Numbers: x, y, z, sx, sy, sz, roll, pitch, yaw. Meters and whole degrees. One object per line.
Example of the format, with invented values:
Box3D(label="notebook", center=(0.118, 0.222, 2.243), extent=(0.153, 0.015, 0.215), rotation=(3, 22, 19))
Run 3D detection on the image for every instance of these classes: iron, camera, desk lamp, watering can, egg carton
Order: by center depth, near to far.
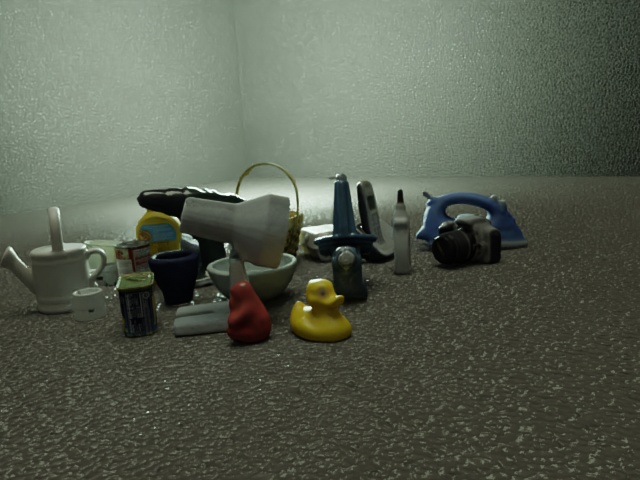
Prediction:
Box3D(label="desk lamp", center=(-0.142, 0.032, 0.927), extent=(0.203, 0.213, 0.117), rotation=(-6, 11, -10))
Box3D(label="watering can", center=(-0.501, 0.035, 1.083), extent=(0.173, 0.194, 0.100), rotation=(-14, 15, -43))
Box3D(label="camera", center=(0.300, -0.001, 1.246), extent=(0.137, 0.101, 0.142), rotation=(-11, 13, -31))
Box3D(label="iron", center=(0.364, -0.052, 1.379), extent=(0.257, 0.141, 0.119), rotation=(-1, 12, 16))
Box3D(label="egg carton", center=(0.013, 0.005, 1.392), extent=(0.107, 0.069, 0.150), rotation=(-9, 12, -25))

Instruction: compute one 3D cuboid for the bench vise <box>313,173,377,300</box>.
Box3D(label="bench vise", center=(0.057, -0.010, 1.061), extent=(0.122, 0.220, 0.207), rotation=(-7, 12, -15))

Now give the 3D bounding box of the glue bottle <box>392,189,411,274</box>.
Box3D(label="glue bottle", center=(0.169, -0.020, 1.194), extent=(0.037, 0.173, 0.078), rotation=(-2, 11, 8))

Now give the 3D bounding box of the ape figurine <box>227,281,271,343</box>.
Box3D(label="ape figurine", center=(-0.113, 0.105, 0.860), extent=(0.076, 0.092, 0.078), rotation=(2, 13, 29))

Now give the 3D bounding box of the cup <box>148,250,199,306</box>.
Box3D(label="cup", center=(-0.277, 0.071, 1.083), extent=(0.092, 0.095, 0.117), rotation=(-12, 14, -35))

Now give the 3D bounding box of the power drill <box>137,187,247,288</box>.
Box3D(label="power drill", center=(-0.255, -0.011, 1.199), extent=(0.230, 0.208, 0.075), rotation=(-10, 13, -30))

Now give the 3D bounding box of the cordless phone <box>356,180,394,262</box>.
Box3D(label="cordless phone", center=(0.132, -0.051, 1.336), extent=(0.093, 0.185, 0.148), rotation=(2, 12, 27))

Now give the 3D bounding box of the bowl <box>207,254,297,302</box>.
Box3D(label="bowl", center=(-0.123, 0.075, 1.064), extent=(0.167, 0.075, 0.167), rotation=(-4, 11, 1))

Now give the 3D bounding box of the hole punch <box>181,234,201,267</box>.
Box3D(label="hole punch", center=(-0.298, 0.014, 1.392), extent=(0.100, 0.091, 0.109), rotation=(0, 12, 20))

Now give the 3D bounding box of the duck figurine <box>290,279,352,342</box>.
Box3D(label="duck figurine", center=(-0.002, 0.100, 0.865), extent=(0.104, 0.086, 0.078), rotation=(6, 15, 42))
